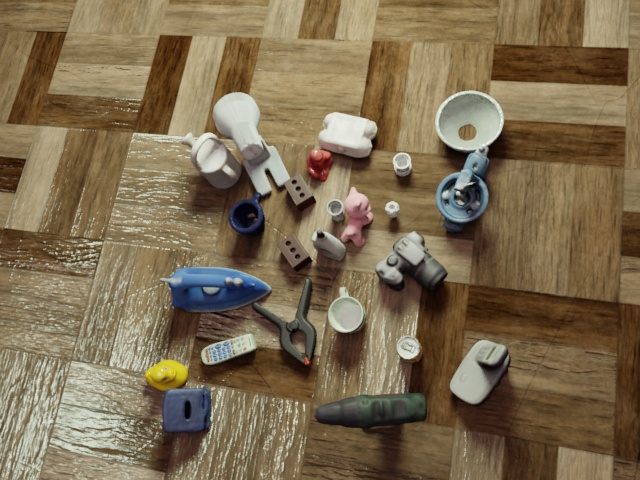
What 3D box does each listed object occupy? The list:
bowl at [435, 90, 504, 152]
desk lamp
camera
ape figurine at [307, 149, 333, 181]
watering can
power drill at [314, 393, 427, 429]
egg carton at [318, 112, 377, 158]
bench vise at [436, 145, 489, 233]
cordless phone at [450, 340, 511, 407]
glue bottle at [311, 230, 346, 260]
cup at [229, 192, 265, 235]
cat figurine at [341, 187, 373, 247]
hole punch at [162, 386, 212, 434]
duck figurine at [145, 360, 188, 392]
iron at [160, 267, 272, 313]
[{"bbox_3d":[0.377,-0.288,1.454,0.167,0.075,0.167,-3,73,11],"label":"bowl"},{"bbox_3d":[-0.175,-0.249,1.480,0.118,0.214,0.203,-28,70,2],"label":"desk lamp"},{"bbox_3d":[0.224,0.067,1.366,0.136,0.101,0.143,42,86,19],"label":"camera"},{"bbox_3d":[-0.005,-0.207,1.498,0.078,0.092,0.076,-35,70,0],"label":"ape figurine"},{"bbox_3d":[-0.291,-0.217,1.505,0.172,0.194,0.101,14,77,15],"label":"watering can"},{"bbox_3d":[0.117,0.372,1.241,0.229,0.209,0.075,-9,72,9],"label":"power drill"},{"bbox_3d":[0.072,-0.276,1.515,0.150,0.069,0.107,15,77,15],"label":"egg carton"},{"bbox_3d":[0.335,-0.140,1.341,0.121,0.220,0.207,4,75,13],"label":"bench vise"},{"bbox_3d":[0.349,0.284,1.232,0.094,0.185,0.148,31,82,18],"label":"cordless phone"},{"bbox_3d":[0.013,0.005,1.389,0.078,0.173,0.037,17,78,16],"label":"glue bottle"},{"bbox_3d":[-0.174,-0.061,1.488,0.091,0.095,0.118,22,79,17],"label":"cup"},{"bbox_3d":[0.088,-0.060,1.422,0.067,0.118,0.128,14,77,15],"label":"cat figurine"},{"bbox_3d":[-0.319,0.409,1.381,0.101,0.091,0.108,-6,73,10],"label":"hole punch"},{"bbox_3d":[-0.391,0.335,1.420,0.104,0.086,0.077,-4,73,10],"label":"duck figurine"},{"bbox_3d":[-0.262,0.112,1.430,0.258,0.142,0.118,-3,73,11],"label":"iron"}]
